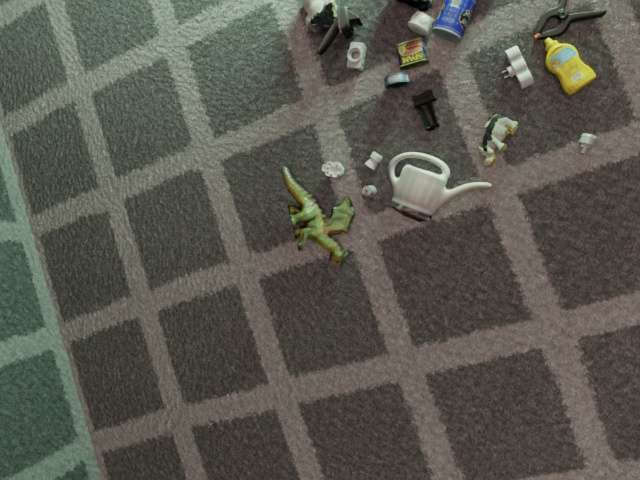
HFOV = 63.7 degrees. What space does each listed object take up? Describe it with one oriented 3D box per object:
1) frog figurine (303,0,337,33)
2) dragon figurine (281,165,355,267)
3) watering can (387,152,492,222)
[{"bbox_3d":[-0.005,-0.837,1.884,0.135,0.122,0.162,-58,39,21],"label":"frog figurine"},{"bbox_3d":[0.006,-0.096,1.899,0.243,0.122,0.410,-11,90,1],"label":"dragon figurine"},{"bbox_3d":[0.380,-0.164,1.750,0.349,0.104,0.223,24,100,17],"label":"watering can"}]
